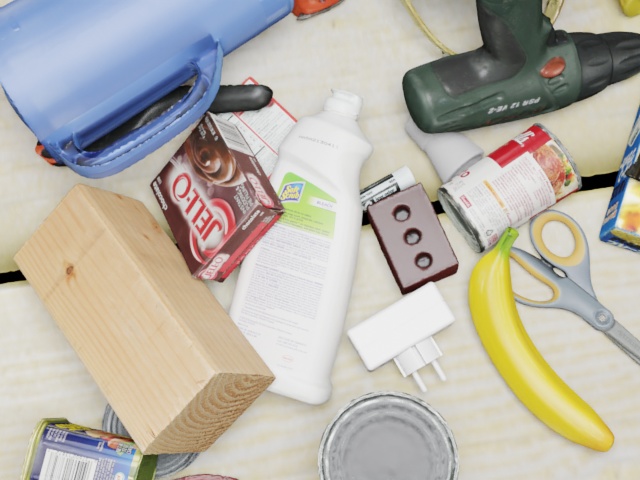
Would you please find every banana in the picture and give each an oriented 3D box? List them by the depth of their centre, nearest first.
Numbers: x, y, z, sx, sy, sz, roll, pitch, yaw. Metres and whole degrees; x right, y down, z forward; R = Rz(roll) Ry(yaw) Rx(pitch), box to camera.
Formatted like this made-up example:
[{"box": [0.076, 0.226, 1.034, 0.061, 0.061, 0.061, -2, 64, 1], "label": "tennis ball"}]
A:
[{"box": [0.171, 0.091, 0.881, 0.037, 0.070, 0.198, -25, 88, -42], "label": "banana"}]

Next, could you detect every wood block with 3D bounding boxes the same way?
[{"box": [-0.142, 0.062, 0.850, 0.091, 0.090, 0.206, -47, 64, 13], "label": "wood block"}]

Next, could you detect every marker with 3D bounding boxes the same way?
[{"box": [0.027, -0.028, 0.929, 0.121, 0.020, 0.020, -29, 80, -2], "label": "marker"}]

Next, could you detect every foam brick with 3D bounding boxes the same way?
[{"box": [0.078, 0.001, 0.904, 0.053, 0.051, 0.078, -24, 80, -1], "label": "foam brick"}]

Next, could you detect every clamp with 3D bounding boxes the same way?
[{"box": [-0.161, -0.139, 0.943, 0.210, 0.036, 0.164, -28, 64, 5], "label": "clamp"}]

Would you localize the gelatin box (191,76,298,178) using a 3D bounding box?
[{"box": [-0.057, -0.088, 0.938, 0.089, 0.030, 0.073, 44, 85, 11], "label": "gelatin box"}]

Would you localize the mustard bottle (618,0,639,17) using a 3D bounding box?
[{"box": [0.257, -0.296, 0.920, 0.058, 0.096, 0.191, -19, 80, 1], "label": "mustard bottle"}]

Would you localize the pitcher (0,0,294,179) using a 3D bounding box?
[{"box": [-0.141, -0.167, 0.863, 0.242, 0.145, 0.149, -31, 112, -4], "label": "pitcher"}]

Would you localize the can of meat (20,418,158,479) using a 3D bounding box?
[{"box": [-0.175, 0.176, 0.830, 0.084, 0.102, 0.057, 13, 81, 3], "label": "can of meat"}]

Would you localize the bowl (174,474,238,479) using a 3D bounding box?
[{"box": [-0.091, 0.270, 0.852, 0.162, 0.055, 0.162, 2, 78, -10], "label": "bowl"}]

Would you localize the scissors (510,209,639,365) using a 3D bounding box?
[{"box": [0.240, 0.046, 0.906, 0.202, 0.016, 0.096, 27, 83, 7], "label": "scissors"}]

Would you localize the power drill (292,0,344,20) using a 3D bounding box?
[{"box": [-0.027, -0.277, 0.887, 0.057, 0.187, 0.184, -23, 82, 0], "label": "power drill"}]

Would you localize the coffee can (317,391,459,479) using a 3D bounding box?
[{"box": [0.052, 0.170, 0.833, 0.103, 0.140, 0.103, -1, 81, 3], "label": "coffee can"}]

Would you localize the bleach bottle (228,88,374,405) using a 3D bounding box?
[{"box": [-0.006, 0.001, 0.884, 0.102, 0.068, 0.251, 17, 90, 9], "label": "bleach bottle"}]

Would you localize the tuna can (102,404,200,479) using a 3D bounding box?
[{"box": [-0.138, 0.158, 0.900, 0.086, 0.034, 0.086, -1, 81, 3], "label": "tuna can"}]

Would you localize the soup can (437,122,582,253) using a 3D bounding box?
[{"box": [0.159, -0.043, 0.899, 0.102, 0.068, 0.068, -33, 81, -2], "label": "soup can"}]

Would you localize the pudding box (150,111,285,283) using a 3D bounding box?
[{"box": [-0.087, -0.035, 0.882, 0.090, 0.039, 0.113, -47, 50, 23], "label": "pudding box"}]
